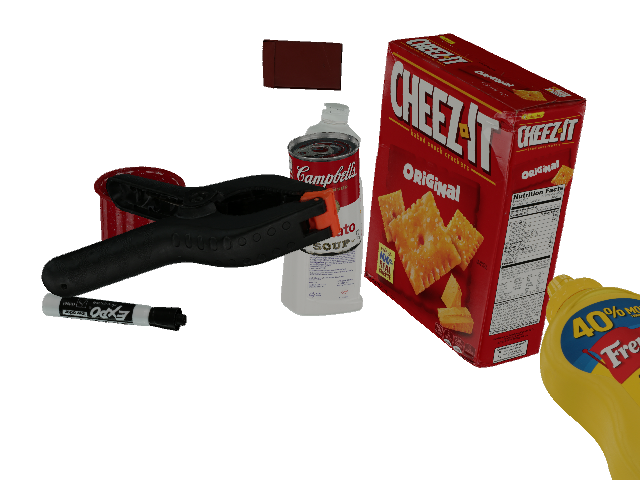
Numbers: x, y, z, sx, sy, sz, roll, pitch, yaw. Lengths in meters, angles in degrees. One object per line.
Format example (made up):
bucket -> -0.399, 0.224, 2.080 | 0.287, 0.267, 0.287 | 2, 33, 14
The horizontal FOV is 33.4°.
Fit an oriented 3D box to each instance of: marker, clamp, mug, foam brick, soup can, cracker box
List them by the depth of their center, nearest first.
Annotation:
clamp -> -0.077, -0.005, 0.628 | 0.172, 0.039, 0.120 | -2, 38, 24
cracker box -> 0.109, -0.033, 0.830 | 0.072, 0.214, 0.164 | -12, 32, -28
marker -> -0.167, 0.058, 0.867 | 0.121, 0.020, 0.020 | 5, 1, 13
soup can -> 0.005, -0.045, 1.022 | 0.068, 0.102, 0.068 | -2, 26, 1
mug -> -0.190, -0.028, 1.126 | 0.093, 0.081, 0.117 | -1, 28, -9
foam brick -> -0.020, -0.190, 1.157 | 0.078, 0.051, 0.053 | 0, 11, -16

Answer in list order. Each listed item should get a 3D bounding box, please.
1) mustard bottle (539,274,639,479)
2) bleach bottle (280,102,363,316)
mustard bottle -> 0.183, 0.079, 0.619 | 0.096, 0.058, 0.192 | -13, 35, -11
bleach bottle -> 0.012, -0.038, 1.272 | 0.102, 0.251, 0.068 | -4, 21, -29
